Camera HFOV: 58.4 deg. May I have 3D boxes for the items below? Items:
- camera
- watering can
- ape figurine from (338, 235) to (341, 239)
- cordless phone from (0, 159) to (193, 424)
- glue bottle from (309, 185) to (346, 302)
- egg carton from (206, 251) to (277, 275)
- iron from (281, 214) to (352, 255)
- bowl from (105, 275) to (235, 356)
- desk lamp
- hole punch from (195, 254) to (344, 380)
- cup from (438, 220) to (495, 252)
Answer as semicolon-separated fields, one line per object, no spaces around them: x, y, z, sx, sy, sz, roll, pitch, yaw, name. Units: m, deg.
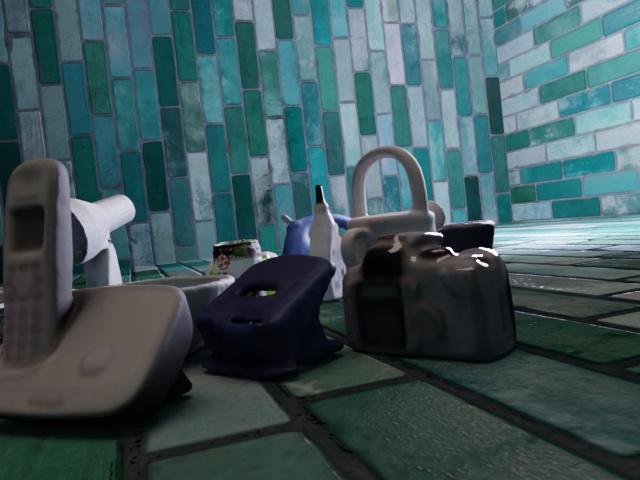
0.109;0.040;0.509;0.142;0.101;0.137;-4;3;42;camera
0.083;-0.009;0.651;0.100;0.194;0.173;-5;2;20;watering can
0.026;0.035;1.076;0.077;0.092;0.076;-4;3;40;ape figurine
-0.167;0.030;0.400;0.147;0.185;0.094;-5;2;19;cordless phone
0.008;0.003;0.858;0.037;0.173;0.078;-5;2;23;glue bottle
-0.148;0.063;1.132;0.150;0.069;0.107;-6;2;-3;egg carton
0.032;0.004;1.261;0.259;0.141;0.118;-7;2;-20;iron
-0.164;0.080;0.562;0.167;0.075;0.167;-6;2;0;bowl
-0.414;0.020;1.087;0.117;0.213;0.204;-5;2;27;desk lamp
-0.044;0.062;0.487;0.108;0.091;0.101;-5;2;39;hole punch
0.201;0.023;0.828;0.118;0.095;0.091;-7;2;-33;cup
